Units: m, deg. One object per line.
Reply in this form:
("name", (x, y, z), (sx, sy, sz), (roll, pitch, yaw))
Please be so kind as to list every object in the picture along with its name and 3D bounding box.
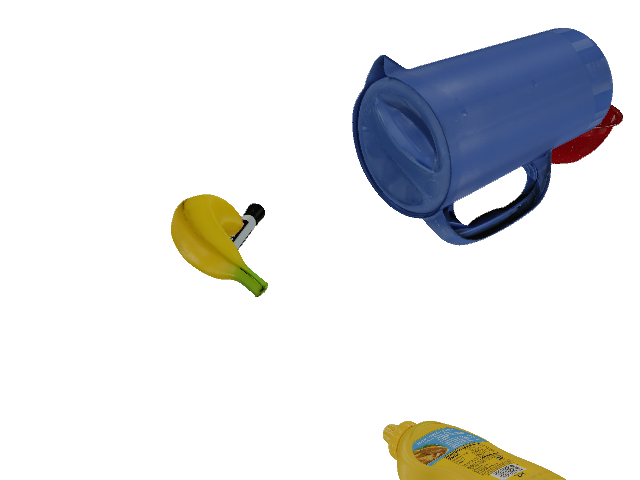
("banana", (-0.083, -0.004, 0.812), (0.069, 0.037, 0.198), (44, 6, -17))
("mustard bottle", (0.130, 0.216, 1.008), (0.096, 0.058, 0.192), (-15, 24, -37))
("bowl", (0.250, -0.126, 1.191), (0.162, 0.055, 0.162), (5, 24, -2))
("pitcher", (0.164, -0.111, 1.008), (0.242, 0.149, 0.145), (-23, 45, -30))
("marker", (-0.080, -0.005, 1.027), (0.020, 0.020, 0.121), (0, 26, 19))
